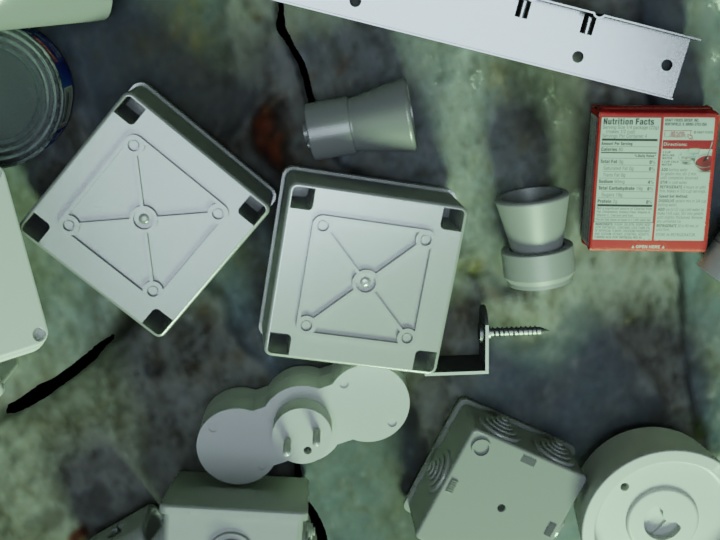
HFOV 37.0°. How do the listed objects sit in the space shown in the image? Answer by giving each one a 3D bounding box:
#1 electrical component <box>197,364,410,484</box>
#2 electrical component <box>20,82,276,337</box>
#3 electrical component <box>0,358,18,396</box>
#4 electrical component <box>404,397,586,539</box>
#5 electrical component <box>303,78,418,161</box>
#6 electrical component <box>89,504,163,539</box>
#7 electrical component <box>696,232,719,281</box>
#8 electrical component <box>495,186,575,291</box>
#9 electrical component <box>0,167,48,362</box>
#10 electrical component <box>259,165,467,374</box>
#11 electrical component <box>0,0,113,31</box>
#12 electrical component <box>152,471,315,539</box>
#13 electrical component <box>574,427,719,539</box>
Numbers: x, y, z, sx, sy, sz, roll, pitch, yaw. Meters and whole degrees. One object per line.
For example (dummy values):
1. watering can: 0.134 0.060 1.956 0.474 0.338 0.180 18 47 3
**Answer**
1. electrical component: -0.036 0.096 0.673 0.138 0.073 0.052 -19 105 4
2. electrical component: -0.125 -0.036 0.643 0.109 0.056 0.108 39 101 -11
3. electrical component: -0.273 0.047 0.666 0.100 0.048 0.099 -23 105 5
4. electrical component: 0.088 0.144 0.701 0.100 0.048 0.099 25 102 -10
5. electrical component: -0.001 -0.087 0.642 0.065 0.044 0.044 -9 105 6
6. electrical component: -0.140 0.212 0.712 0.059 0.053 0.095 -30 104 6
7. electrical component: 0.268 0.031 0.674 0.138 0.052 0.073 31 103 -9
8. electrical component: 0.108 -0.020 0.660 0.045 0.045 0.055 -8 106 1
9. electrical component: -0.231 0.000 0.604 0.078 0.057 0.113 -19 99 -37
10. electrical component: 0.000 0.000 0.653 0.109 0.056 0.108 8 105 -9
11. electrical component: -0.190 -0.172 0.604 0.077 0.043 0.079 -14 66 -31
12. electrical component: -0.078 0.162 0.678 0.100 0.099 0.048 4 92 -3
13. electrical component: 0.192 0.154 0.701 0.108 0.060 0.108 0 105 -1
